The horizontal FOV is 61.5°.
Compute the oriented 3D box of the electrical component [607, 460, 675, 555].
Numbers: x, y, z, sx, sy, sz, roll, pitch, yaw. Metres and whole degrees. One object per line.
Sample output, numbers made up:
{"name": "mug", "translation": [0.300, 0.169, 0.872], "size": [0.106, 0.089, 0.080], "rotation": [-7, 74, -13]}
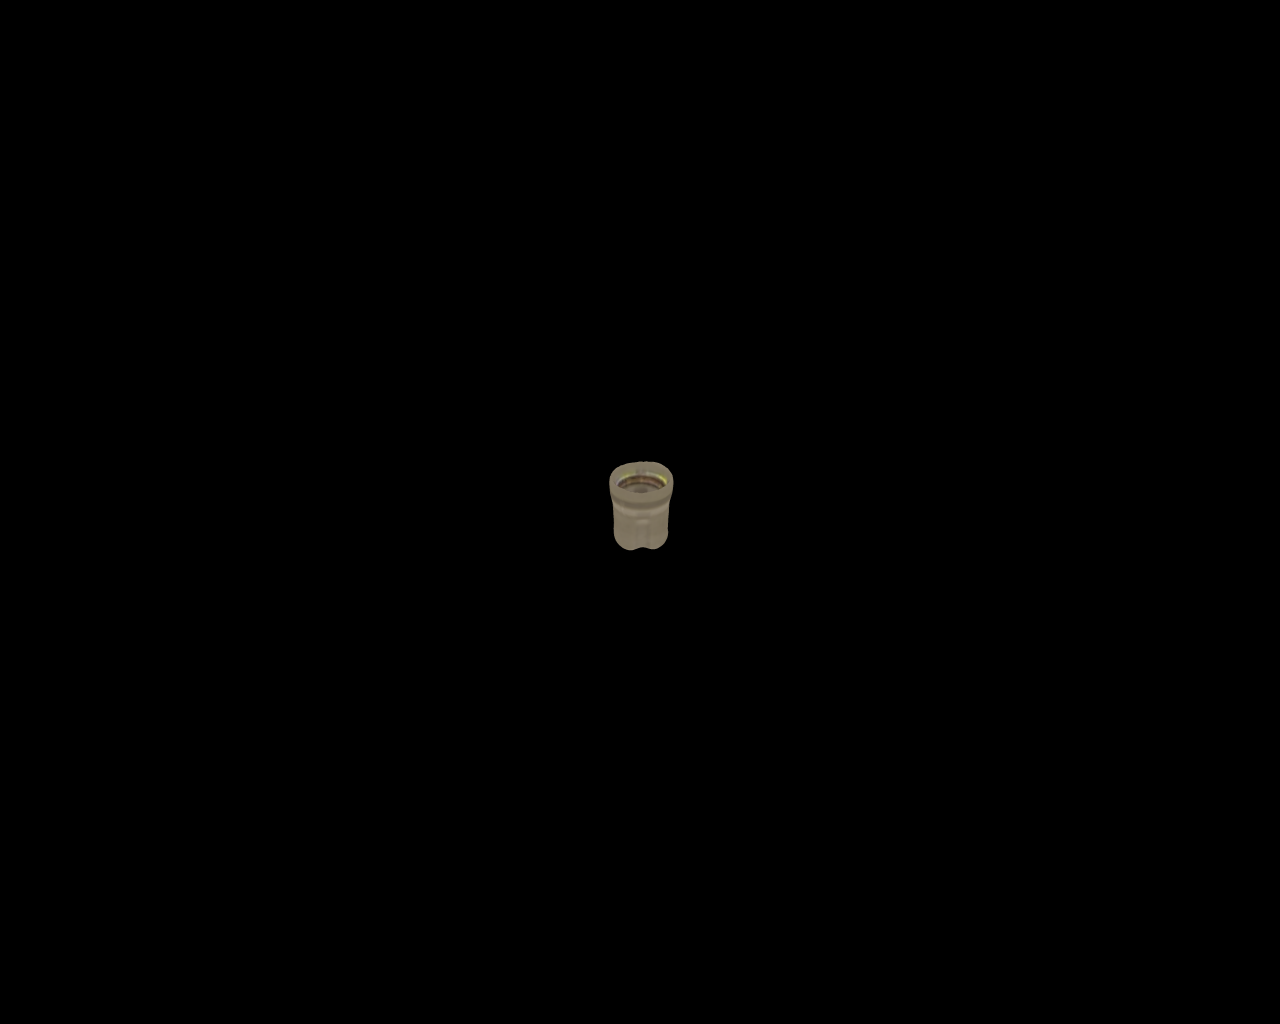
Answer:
{"name": "electrical component", "translation": [0.001, -0.003, 0.650], "size": [0.040, 0.046, 0.040], "rotation": [0, 32, 0]}
